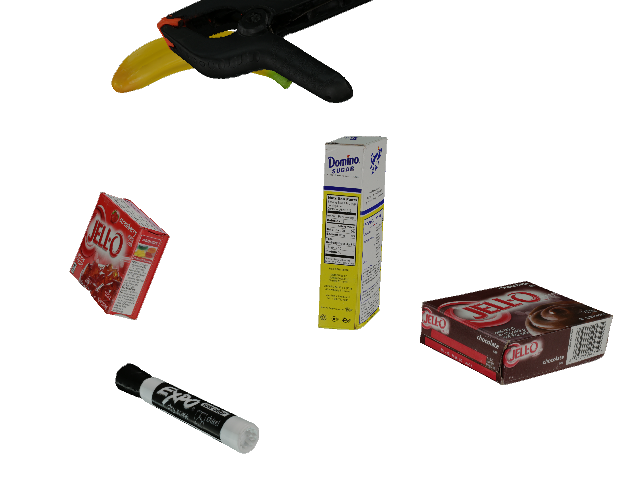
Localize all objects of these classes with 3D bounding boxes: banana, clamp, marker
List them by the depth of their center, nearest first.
[{"bbox_3d":[-0.087,0.103,0.667,0.121,0.020,0.020,18,11,39],"label":"marker"},{"bbox_3d":[-0.035,-0.161,0.795,0.172,0.120,0.039,14,-35,22],"label":"clamp"},{"bbox_3d":[-0.124,-0.183,1.081,0.197,0.070,0.037,-8,-39,-29],"label":"banana"}]

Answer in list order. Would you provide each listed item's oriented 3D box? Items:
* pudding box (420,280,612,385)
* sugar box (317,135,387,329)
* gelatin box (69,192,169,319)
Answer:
[{"bbox_3d":[0.144,0.066,0.792,0.113,0.039,0.090,-6,20,-35],"label":"pudding box"},{"bbox_3d":[0.031,-0.010,1.020,0.048,0.176,0.093,3,10,16],"label":"sugar box"},{"bbox_3d":[-0.160,0.011,0.841,0.030,0.073,0.089,17,11,-37],"label":"gelatin box"}]
